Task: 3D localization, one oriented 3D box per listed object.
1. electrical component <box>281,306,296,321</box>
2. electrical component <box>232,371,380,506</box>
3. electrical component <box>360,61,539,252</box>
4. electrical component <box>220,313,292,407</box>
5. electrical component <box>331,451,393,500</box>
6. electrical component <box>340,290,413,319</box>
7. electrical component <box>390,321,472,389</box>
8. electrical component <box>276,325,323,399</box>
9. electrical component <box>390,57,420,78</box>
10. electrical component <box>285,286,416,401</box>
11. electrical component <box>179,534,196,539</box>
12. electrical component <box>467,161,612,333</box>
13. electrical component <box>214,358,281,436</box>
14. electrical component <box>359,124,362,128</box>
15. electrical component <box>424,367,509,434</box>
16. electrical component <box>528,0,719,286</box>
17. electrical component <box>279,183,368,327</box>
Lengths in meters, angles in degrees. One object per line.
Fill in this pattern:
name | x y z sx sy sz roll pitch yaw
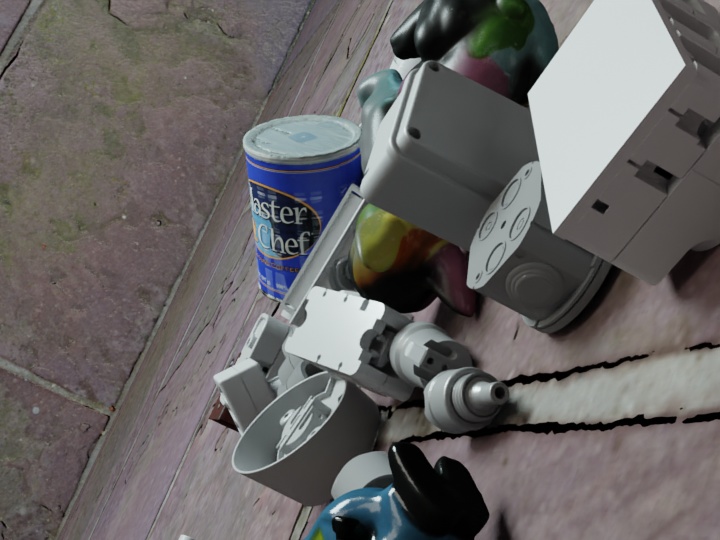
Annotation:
electrical component | -0.037 0.021 1.029 0.077 0.043 0.079 -63 13 -1
electrical component | -0.036 0.117 0.766 0.099 0.064 0.099 -43 23 23
electrical component | 0.066 -0.061 0.630 0.057 0.113 0.078 -53 16 49
electrical component | -0.086 0.097 1.034 0.095 0.059 0.054 -64 13 -4
electrical component | 0.008 0.130 0.627 0.043 0.043 0.081 -63 12 -2
electrical component | 0.002 0.045 0.798 0.048 0.055 0.066 -43 23 56
electrical component | 0.044 0.055 0.654 0.040 0.040 0.046 -63 19 -1
electrical component | -0.044 0.094 0.887 0.073 0.052 0.138 -58 14 22
electrical component | 0.056 -0.197 1.084 0.047 0.055 0.055 -61 12 23
electrical component | 0.002 0.050 0.714 0.089 0.056 0.050 12 75 56
electrical component | -0.179 0.290 1.048 0.043 0.043 0.062 -38 26 62
electrical component | 0.095 -0.012 0.556 0.080 0.051 0.080 -58 14 22
electrical component | -0.075 0.115 0.943 0.076 0.083 0.047 -26 6 -12
electrical component | -0.001 -0.120 1.128 0.042 0.064 0.081 -43 24 59
electrical component | 0.059 0.068 0.572 0.061 0.035 0.035 -28 37 65
electrical component | 0.134 -0.072 0.500 0.089 0.062 0.150 -56 15 29
electrical component | 0.000 0.000 0.875 0.121 0.079 0.063 -58 -8 19
